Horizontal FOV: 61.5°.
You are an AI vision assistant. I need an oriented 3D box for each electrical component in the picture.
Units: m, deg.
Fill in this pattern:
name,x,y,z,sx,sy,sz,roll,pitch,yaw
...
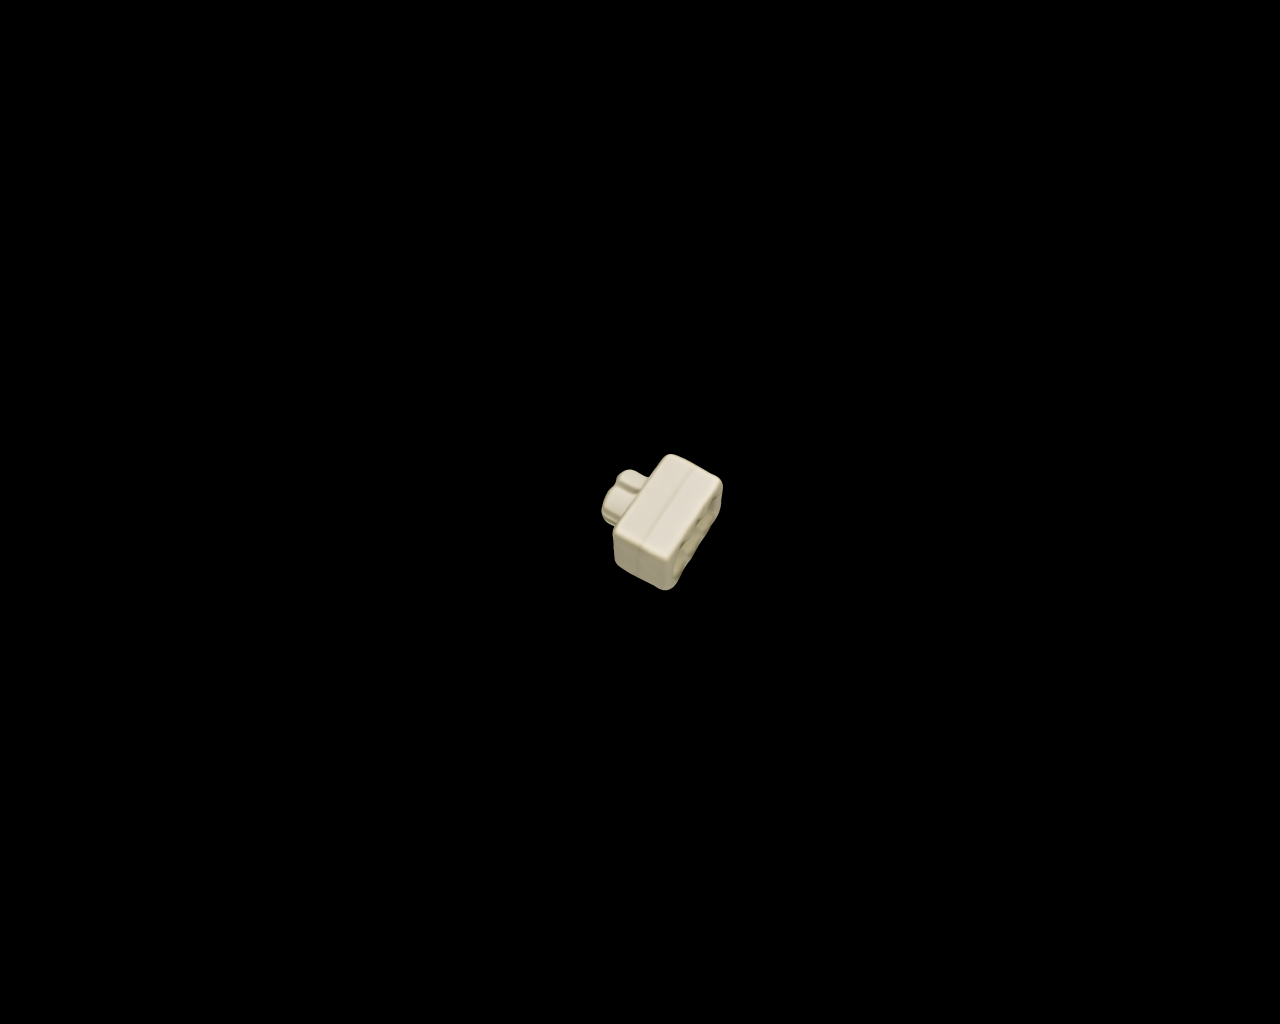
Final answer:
name,x,y,z,sx,sy,sz,roll,pitch,yaw
electrical component,0.001,-0.003,0.650,0.077,0.066,0.047,29,-24,14
